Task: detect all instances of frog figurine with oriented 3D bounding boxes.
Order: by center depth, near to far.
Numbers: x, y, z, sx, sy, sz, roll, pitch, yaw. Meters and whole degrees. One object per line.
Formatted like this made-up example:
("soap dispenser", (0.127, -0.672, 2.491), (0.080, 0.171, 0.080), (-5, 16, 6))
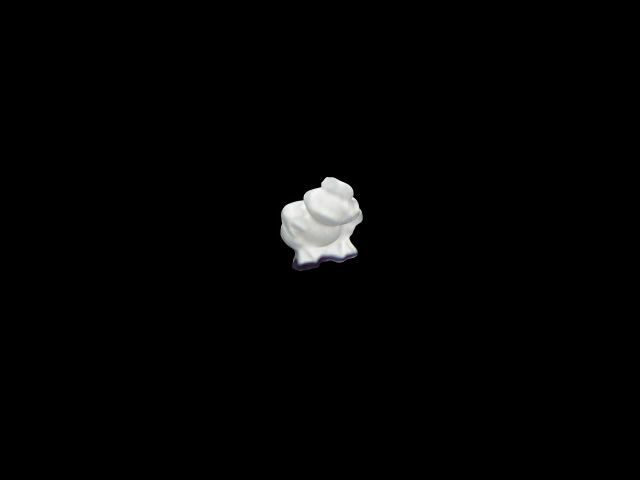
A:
("frog figurine", (0.003, -0.043, 0.850), (0.137, 0.156, 0.125), (1, 36, 2))
